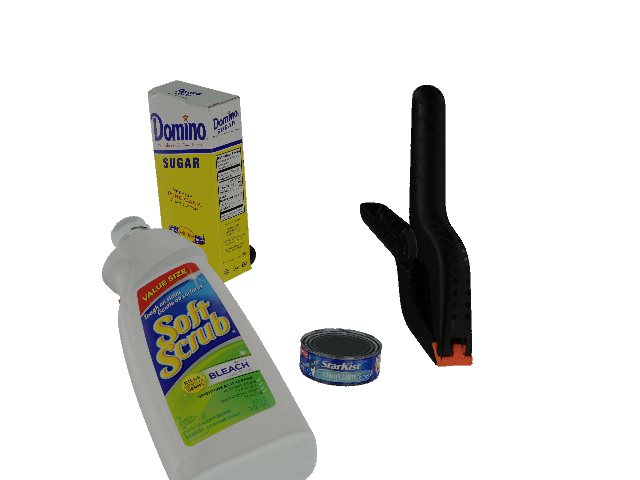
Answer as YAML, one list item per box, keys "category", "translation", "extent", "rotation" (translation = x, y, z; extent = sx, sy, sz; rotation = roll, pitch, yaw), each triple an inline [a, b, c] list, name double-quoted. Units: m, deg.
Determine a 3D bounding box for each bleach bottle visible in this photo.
- category: "bleach bottle"
  translation: [-0.100, 0.074, 0.751]
  extent: [0.102, 0.068, 0.251]
  rotation: [-22, 49, -17]

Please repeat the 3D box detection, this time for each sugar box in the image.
- category: "sugar box"
  translation: [-0.115, -0.056, 1.012]
  extent: [0.093, 0.176, 0.048]
  rotation: [19, 34, 41]

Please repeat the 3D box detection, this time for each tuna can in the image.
- category: "tuna can"
  translation: [0.021, 0.122, 1.119]
  extent: [0.086, 0.034, 0.086]
  rotation: [4, 15, -1]

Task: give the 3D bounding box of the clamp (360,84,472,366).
- category: "clamp"
  translation: [0.081, -0.003, 0.821]
  extent: [0.036, 0.210, 0.165]
  rotation: [-1, -41, -17]

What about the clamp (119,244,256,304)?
- category: "clamp"
  translation: [-0.154, 0.040, 1.203]
  extent: [0.120, 0.039, 0.171]
  rotation: [-2, 28, 30]
